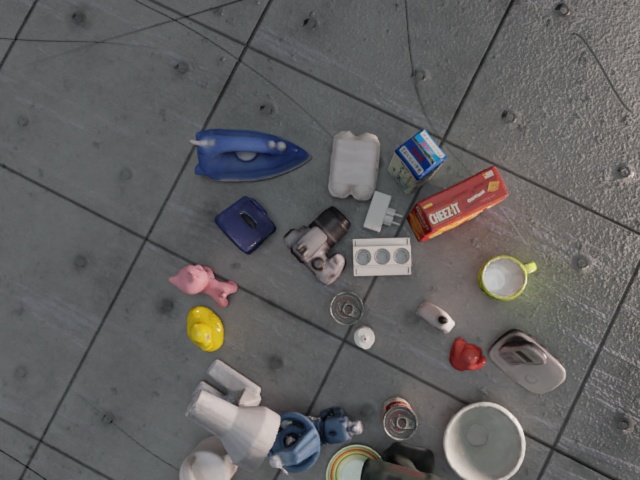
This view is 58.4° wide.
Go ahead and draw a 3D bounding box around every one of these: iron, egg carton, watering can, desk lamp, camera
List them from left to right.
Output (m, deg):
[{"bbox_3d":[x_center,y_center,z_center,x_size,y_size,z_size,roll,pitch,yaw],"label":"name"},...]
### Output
[{"bbox_3d":[-0.235,0.476,1.151,0.101,0.194,0.173,35,88,5],"label":"watering can"},{"bbox_3d":[-0.178,0.350,1.149,0.203,0.213,0.118,33,87,5],"label":"desk lamp"},{"bbox_3d":[-0.150,-0.195,1.228,0.258,0.141,0.119,0,85,2],"label":"iron"},{"bbox_3d":[0.011,0.004,1.226,0.143,0.101,0.137,45,88,5],"label":"camera"},{"bbox_3d":[0.076,-0.163,1.253,0.107,0.069,0.150,5,86,3],"label":"egg carton"}]

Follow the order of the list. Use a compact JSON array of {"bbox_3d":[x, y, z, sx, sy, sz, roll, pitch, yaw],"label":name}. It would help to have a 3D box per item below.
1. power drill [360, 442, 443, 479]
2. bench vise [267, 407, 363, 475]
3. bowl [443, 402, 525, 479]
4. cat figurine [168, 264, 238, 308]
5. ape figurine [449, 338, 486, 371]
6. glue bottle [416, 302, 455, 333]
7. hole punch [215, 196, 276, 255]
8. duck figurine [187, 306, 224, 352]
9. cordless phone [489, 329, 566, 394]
[{"bbox_3d":[0.193,0.471,1.128,0.229,0.208,0.076,11,86,3],"label":"power drill"},{"bbox_3d":[-0.025,0.388,1.137,0.207,0.220,0.121,-30,85,0],"label":"bench vise"},{"bbox_3d":[0.334,0.418,1.194,0.167,0.075,0.167,0,85,2],"label":"bowl"},{"bbox_3d":[-0.250,0.094,1.221,0.127,0.118,0.067,27,87,4],"label":"cat figurine"},{"bbox_3d":[0.310,0.243,1.200,0.076,0.092,0.078,-31,85,0],"label":"ape figurine"},{"bbox_3d":[0.242,0.161,1.169,0.078,0.173,0.037,37,88,5],"label":"glue bottle"},{"bbox_3d":[-0.160,-0.036,1.241,0.101,0.091,0.108,-43,85,-1],"label":"hole punch"},{"bbox_3d":[-0.254,0.193,1.229,0.077,0.086,0.104,-26,85,0],"label":"duck figurine"},{"bbox_3d":[0.430,0.249,1.148,0.147,0.185,0.094,37,88,5],"label":"cordless phone"}]
